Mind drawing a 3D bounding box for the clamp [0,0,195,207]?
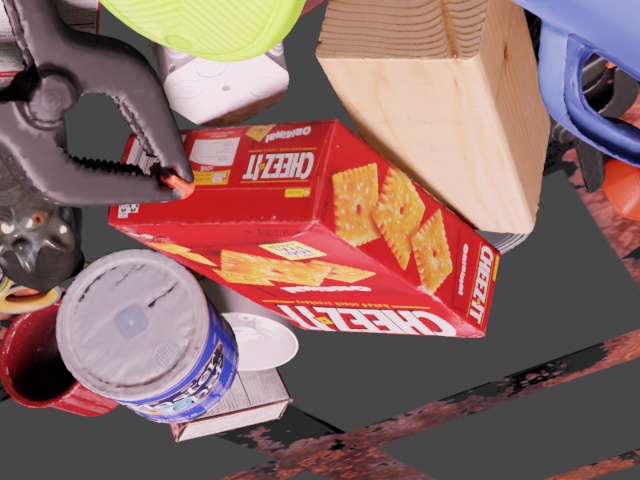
[{"bbox_3d":[-0.153,-0.070,0.546,0.164,0.036,0.209,-50,128,-4],"label":"clamp"}]

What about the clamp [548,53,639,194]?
[{"bbox_3d":[0.167,-0.085,0.767,0.120,0.039,0.171,-11,145,-12],"label":"clamp"}]

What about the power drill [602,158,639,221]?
[{"bbox_3d":[0.303,-0.083,0.802,0.184,0.057,0.188,10,144,-35],"label":"power drill"}]

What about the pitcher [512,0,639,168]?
[{"bbox_3d":[0.168,-0.138,0.546,0.242,0.149,0.145,12,156,-43],"label":"pitcher"}]

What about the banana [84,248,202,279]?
[{"bbox_3d":[-0.097,-0.003,0.809,0.198,0.037,0.069,-33,146,32],"label":"banana"}]

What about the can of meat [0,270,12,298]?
[{"bbox_3d":[-0.278,0.009,0.740,0.102,0.057,0.084,-14,149,3],"label":"can of meat"}]

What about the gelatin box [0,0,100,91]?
[{"bbox_3d":[-0.160,-0.119,0.588,0.073,0.030,0.089,-6,150,-17],"label":"gelatin box"}]

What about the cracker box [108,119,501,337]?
[{"bbox_3d":[-0.005,0.001,0.689,0.164,0.072,0.213,0,159,36],"label":"cracker box"}]

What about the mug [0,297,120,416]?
[{"bbox_3d":[-0.201,0.093,0.901,0.117,0.093,0.081,-53,151,-2],"label":"mug"}]

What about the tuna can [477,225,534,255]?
[{"bbox_3d":[0.129,-0.017,0.875,0.086,0.034,0.086,-9,150,-5],"label":"tuna can"}]

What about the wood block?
[{"bbox_3d":[0.078,-0.089,0.645,0.090,0.091,0.206,5,157,21],"label":"wood block"}]

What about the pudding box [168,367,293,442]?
[{"bbox_3d":[-0.093,0.126,0.966,0.113,0.090,0.039,-8,148,-33],"label":"pudding box"}]

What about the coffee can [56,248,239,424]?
[{"bbox_3d":[-0.119,0.074,0.771,0.103,0.103,0.140,-13,163,1],"label":"coffee can"}]

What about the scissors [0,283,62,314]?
[{"bbox_3d":[-0.294,0.057,0.859,0.202,0.016,0.096,-26,148,23],"label":"scissors"}]

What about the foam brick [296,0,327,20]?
[{"bbox_3d":[-0.020,-0.153,0.560,0.078,0.051,0.052,-28,147,27],"label":"foam brick"}]
